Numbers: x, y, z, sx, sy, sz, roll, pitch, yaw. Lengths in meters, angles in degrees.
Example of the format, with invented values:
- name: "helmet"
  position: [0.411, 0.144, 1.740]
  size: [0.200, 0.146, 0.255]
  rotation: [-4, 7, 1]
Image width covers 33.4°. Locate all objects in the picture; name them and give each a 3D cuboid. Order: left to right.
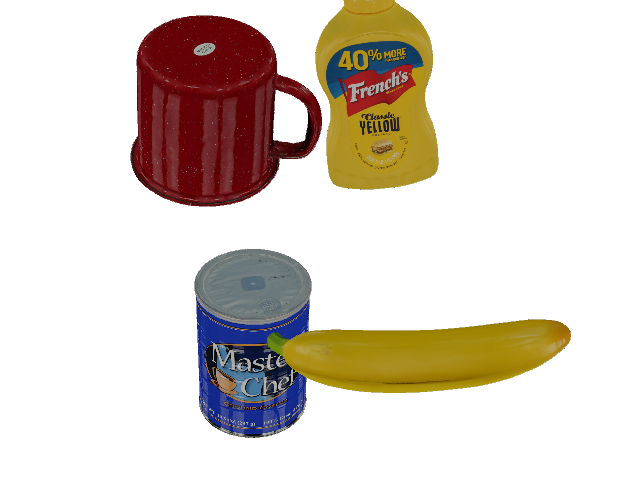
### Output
- name: "mug"
  position: [-0.057, -0.078, 0.640]
  size: [0.117, 0.081, 0.093]
  rotation: [11, 44, 4]
- name: "coffee can"
  position: [-0.061, 0.093, 0.972]
  size: [0.103, 0.140, 0.103]
  rotation: [2, 35, -1]
- name: "mustard bottle"
  position: [0.046, -0.137, 0.883]
  size: [0.096, 0.191, 0.058]
  rotation: [-5, 34, 4]
- name: "banana"
  position: [0.063, 0.068, 0.669]
  size: [0.198, 0.037, 0.069]
  rotation: [0, 25, 2]
